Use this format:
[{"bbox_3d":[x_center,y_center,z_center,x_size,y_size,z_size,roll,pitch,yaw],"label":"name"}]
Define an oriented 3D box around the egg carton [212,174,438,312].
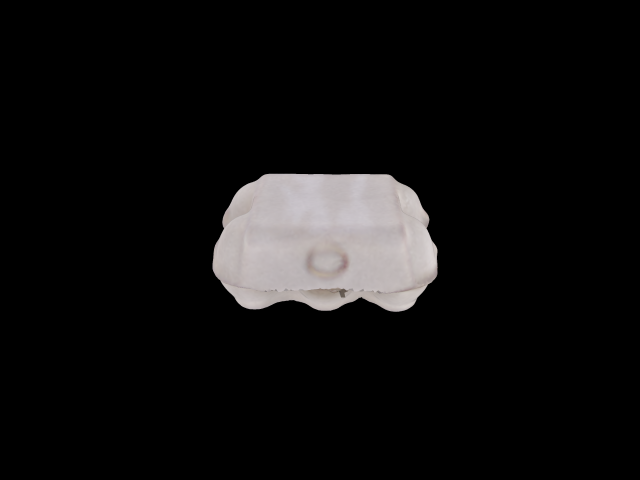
[{"bbox_3d":[0.004,0.001,0.400,0.150,0.069,0.107,0,32,0],"label":"egg carton"}]
